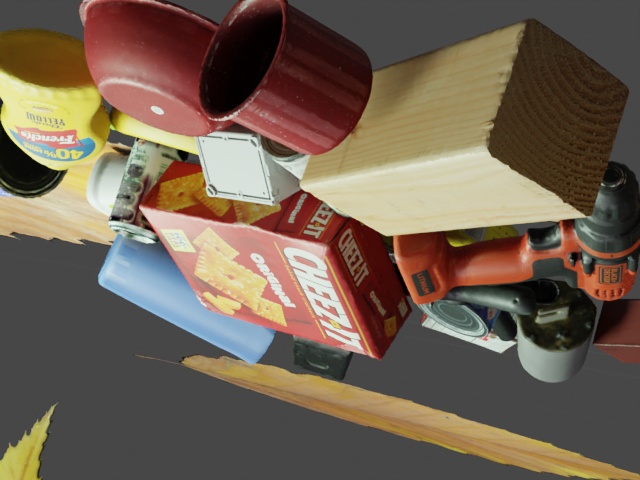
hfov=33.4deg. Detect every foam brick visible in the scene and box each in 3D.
[{"bbox_3d":[0.318,0.090,1.049,0.053,0.051,0.078,28,163,-28],"label":"foam brick"}]

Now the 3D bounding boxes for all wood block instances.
[{"bbox_3d":[0.086,-0.065,0.701,0.090,0.091,0.206,28,164,-27],"label":"wood block"}]

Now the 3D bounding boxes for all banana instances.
[{"bbox_3d":[-0.113,-0.097,0.963,0.198,0.037,0.069,17,-177,14],"label":"banana"}]

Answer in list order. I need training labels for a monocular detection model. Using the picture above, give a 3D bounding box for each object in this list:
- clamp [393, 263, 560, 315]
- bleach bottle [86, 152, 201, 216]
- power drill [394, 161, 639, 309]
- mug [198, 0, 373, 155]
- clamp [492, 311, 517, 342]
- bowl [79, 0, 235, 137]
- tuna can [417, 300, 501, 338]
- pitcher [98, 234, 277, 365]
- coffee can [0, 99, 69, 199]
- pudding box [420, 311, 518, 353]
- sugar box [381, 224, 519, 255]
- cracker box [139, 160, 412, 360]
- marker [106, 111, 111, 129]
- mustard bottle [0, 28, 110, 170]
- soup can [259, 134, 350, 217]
[{"bbox_3d":[0.140,0.043,1.001,0.172,0.039,0.120,11,-179,32],"label":"clamp"},{"bbox_3d":[-0.126,-0.049,1.098,0.251,0.068,0.102,2,159,43],"label":"bleach bottle"},{"bbox_3d":[0.155,0.000,0.829,0.188,0.057,0.184,-3,152,14],"label":"power drill"},{"bbox_3d":[-0.025,-0.112,0.706,0.081,0.093,0.117,23,-163,-35],"label":"mug"},{"bbox_3d":[0.168,0.055,1.137,0.164,0.036,0.210,26,162,-7],"label":"clamp"},{"bbox_3d":[-0.118,-0.124,0.822,0.162,0.055,0.162,18,166,4],"label":"bowl"},{"bbox_3d":[0.140,0.063,1.079,0.086,0.033,0.086,28,160,11],"label":"tuna can"},{"bbox_3d":[-0.169,0.062,1.434,0.242,0.149,0.145,26,-153,-11],"label":"pitcher"},{"bbox_3d":[-0.341,-0.097,1.115,0.141,0.103,0.102,6,160,43],"label":"coffee can"},{"bbox_3d":[0.182,0.096,1.276,0.113,0.039,0.090,21,166,2],"label":"pudding box"},{"bbox_3d":[0.082,-0.015,0.982,0.177,0.048,0.093,5,160,42],"label":"sugar box"},{"bbox_3d":[-0.041,0.018,0.981,0.214,0.072,0.164,13,145,34],"label":"cracker box"},{"bbox_3d":[-0.236,-0.137,0.996,0.020,0.020,0.121,10,163,33],"label":"marker"},{"bbox_3d":[-0.237,-0.113,0.952,0.096,0.058,0.192,10,157,-5],"label":"mustard bottle"},{"bbox_3d":[0.007,-0.069,0.835,0.069,0.068,0.102,8,161,38],"label":"soup can"}]
